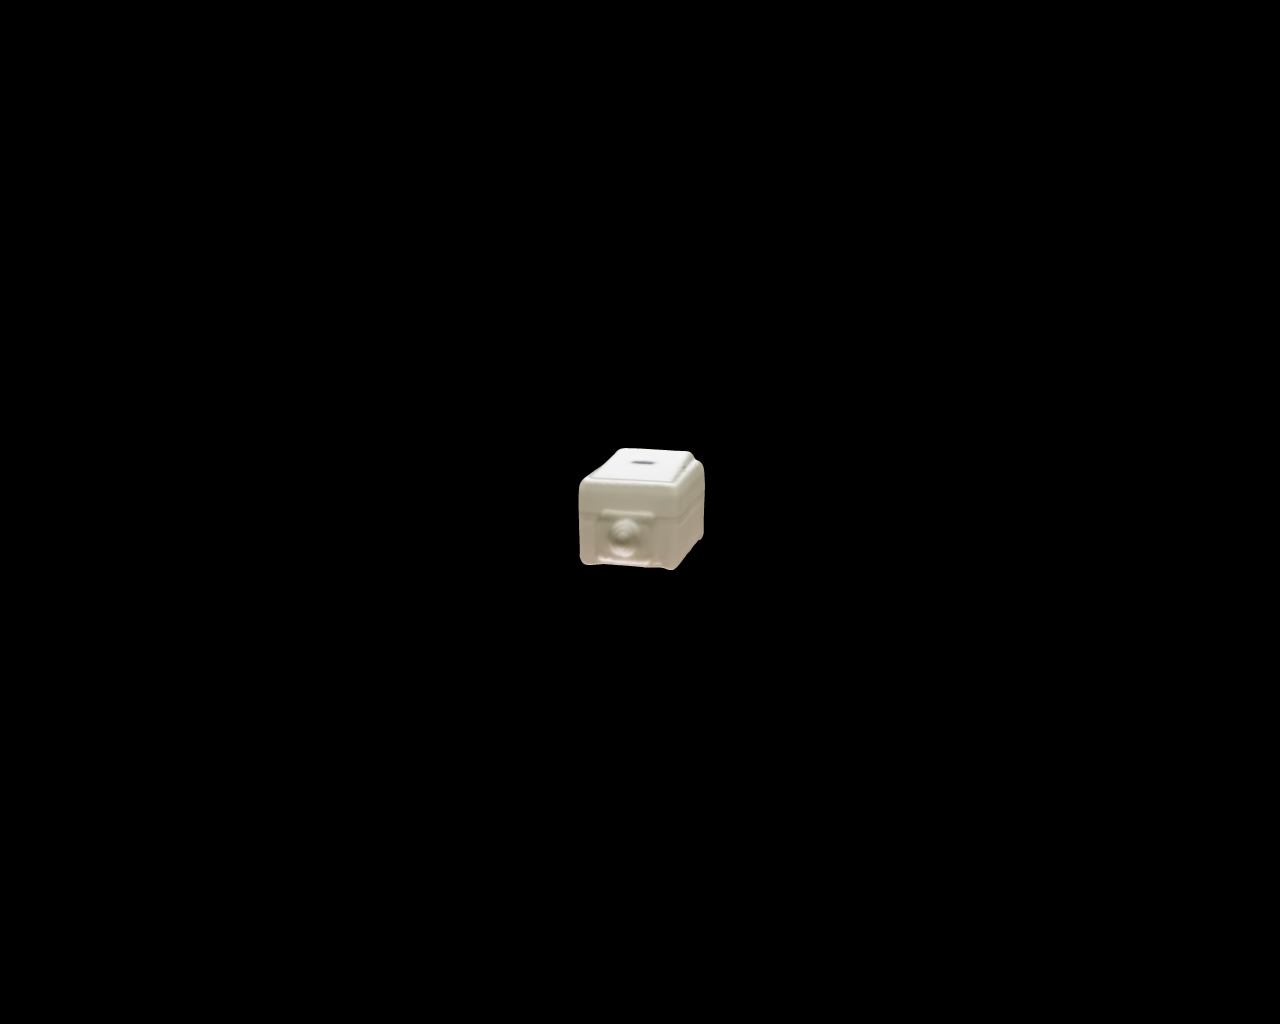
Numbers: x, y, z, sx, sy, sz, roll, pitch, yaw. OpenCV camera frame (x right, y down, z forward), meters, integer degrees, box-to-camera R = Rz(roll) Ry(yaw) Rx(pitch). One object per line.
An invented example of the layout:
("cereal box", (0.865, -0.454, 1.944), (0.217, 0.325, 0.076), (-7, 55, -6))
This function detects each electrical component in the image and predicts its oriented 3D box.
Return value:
("electrical component", (0.001, -0.003, 0.650), (0.062, 0.061, 0.096), (4, 15, 15))
